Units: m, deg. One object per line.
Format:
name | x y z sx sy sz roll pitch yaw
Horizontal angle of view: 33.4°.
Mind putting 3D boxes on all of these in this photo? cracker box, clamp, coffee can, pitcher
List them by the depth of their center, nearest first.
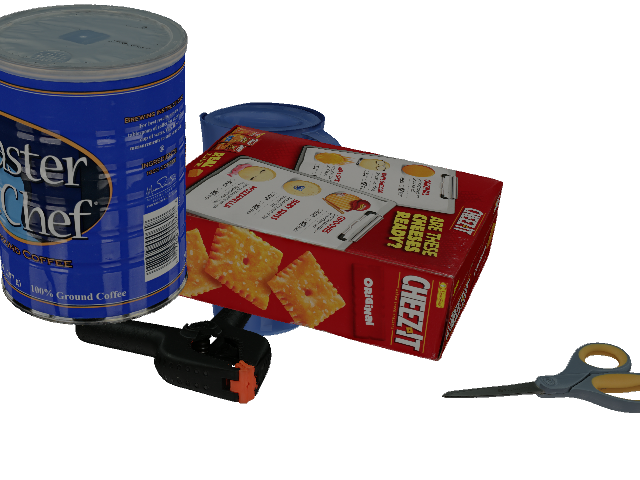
coffee can | -0.121 -0.041 0.561 0.103 0.140 0.103 3 28 -2
cracker box | 0.003 -0.005 0.742 0.214 0.072 0.164 14 29 15
clamp | -0.093 0.085 0.893 0.164 0.036 0.210 -10 16 -32
pitcher | -0.056 -0.022 1.159 0.145 0.243 0.149 -2 20 -9

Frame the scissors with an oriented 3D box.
scissors | 0.197 0.115 0.918 0.201 0.016 0.096 6 28 -5
